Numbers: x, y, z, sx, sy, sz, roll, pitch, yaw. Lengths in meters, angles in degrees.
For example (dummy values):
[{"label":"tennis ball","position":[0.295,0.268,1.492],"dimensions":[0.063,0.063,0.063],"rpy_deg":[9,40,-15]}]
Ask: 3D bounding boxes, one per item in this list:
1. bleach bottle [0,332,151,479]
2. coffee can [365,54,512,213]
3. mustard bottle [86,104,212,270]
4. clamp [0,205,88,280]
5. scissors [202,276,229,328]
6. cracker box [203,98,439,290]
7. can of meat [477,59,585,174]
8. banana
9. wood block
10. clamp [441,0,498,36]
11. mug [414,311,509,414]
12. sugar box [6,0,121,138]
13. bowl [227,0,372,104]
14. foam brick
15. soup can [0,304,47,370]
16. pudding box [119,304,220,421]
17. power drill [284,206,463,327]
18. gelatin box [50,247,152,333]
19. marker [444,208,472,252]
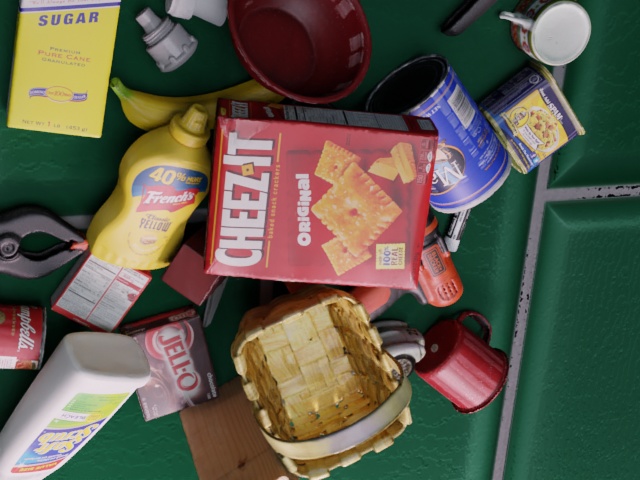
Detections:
[{"label":"bleach bottle","position":[-0.289,0.205,1.161],"dimensions":[0.102,0.068,0.251],"rpy_deg":[10,129,-44]},{"label":"coffee can","position":[0.128,-0.113,1.145],"dimensions":[0.103,0.103,0.140],"rpy_deg":[-39,119,2]},{"label":"mustard bottle","position":[-0.159,-0.057,1.076],"dimensions":[0.096,0.058,0.192],"rpy_deg":[10,126,-33]},{"label":"clamp","position":[-0.328,0.012,1.093],"dimensions":[0.171,0.039,0.120],"rpy_deg":[9,112,-21]},{"label":"scissors","position":[-0.080,0.005,1.182],"dimensions":[0.096,0.016,0.202],"rpy_deg":[-2,115,-17]},{"label":"cracker box","position":[-0.001,-0.043,1.039],"dimensions":[0.213,0.072,0.164],"rpy_deg":[4,111,-7]},{"label":"can of meat","position":[0.234,-0.136,1.196],"dimensions":[0.084,0.057,0.102],"rpy_deg":[-38,119,3]},{"label":"banana","position":[-0.115,-0.139,1.083],"dimensions":[0.197,0.037,0.070],"rpy_deg":[-8,153,-20]},{"label":"wood block","position":[-0.083,0.252,1.186],"dimensions":[0.091,0.206,0.090],"rpy_deg":[-31,118,-2]},{"label":"clamp","position":[0.213,-0.301,1.124],"dimensions":[0.209,0.036,0.164],"rpy_deg":[-5,114,-13]},{"label":"mug","position":[0.172,0.139,1.291],"dimensions":[0.081,0.093,0.117],"rpy_deg":[38,67,-23]},{"label":"sugar box","position":[-0.245,-0.192,1.023],"dimensions":[0.093,0.048,0.176],"rpy_deg":[5,113,-19]},{"label":"bowl","position":[-0.030,-0.202,1.056],"dimensions":[0.161,0.055,0.162],"rpy_deg":[9,71,-28]},{"label":"foam brick","position":[-0.122,0.024,1.130],"dimensions":[0.051,0.078,0.053],"rpy_deg":[37,116,1]},{"label":"soup can","position":[-0.341,0.099,1.111],"dimensions":[0.102,0.068,0.068],"rpy_deg":[6,111,-20]},{"label":"pudding box","position":[-0.169,0.138,1.201],"dimensions":[0.090,0.039,0.113],"rpy_deg":[-16,117,-10]},{"label":"power drill","position":[0.055,0.029,1.213],"dimensions":[0.187,0.057,0.184],"rpy_deg":[-29,113,-2]},{"label":"gelatin box","position":[-0.235,0.051,1.146],"dimensions":[0.073,0.030,0.089],"rpy_deg":[32,101,-26]},{"label":"marker","position":[0.169,-0.044,1.238],"dimensions":[0.020,0.020,0.121],"rpy_deg":[10,110,-22]}]
